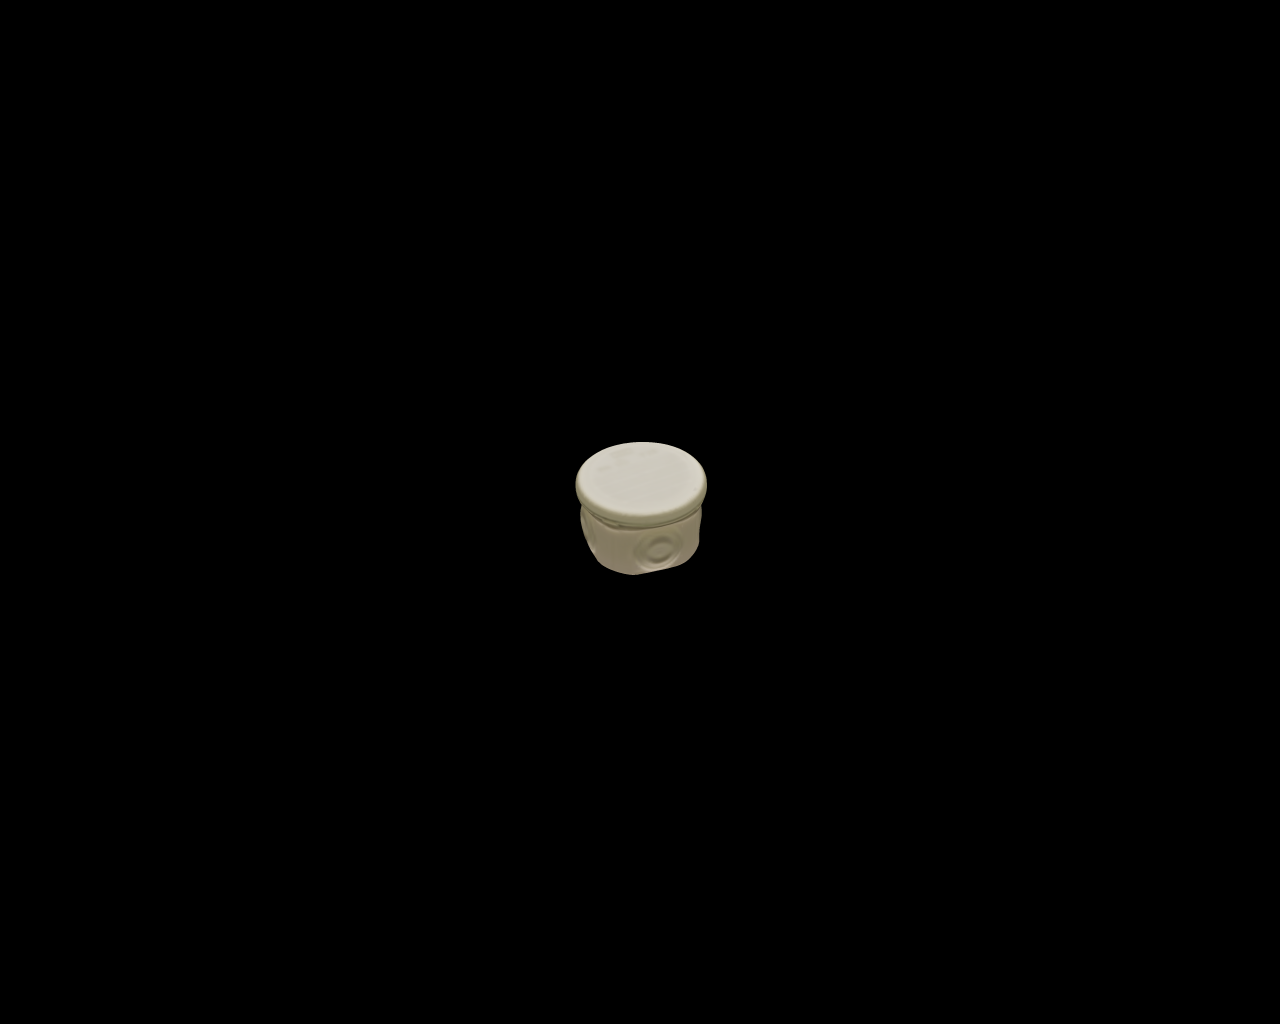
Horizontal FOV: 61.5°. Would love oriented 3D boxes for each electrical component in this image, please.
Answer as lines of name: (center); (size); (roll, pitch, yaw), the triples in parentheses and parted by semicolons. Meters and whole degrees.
electrical component: (0.001, -0.003, 0.650); (0.080, 0.050, 0.080); (0, 37, 0)
